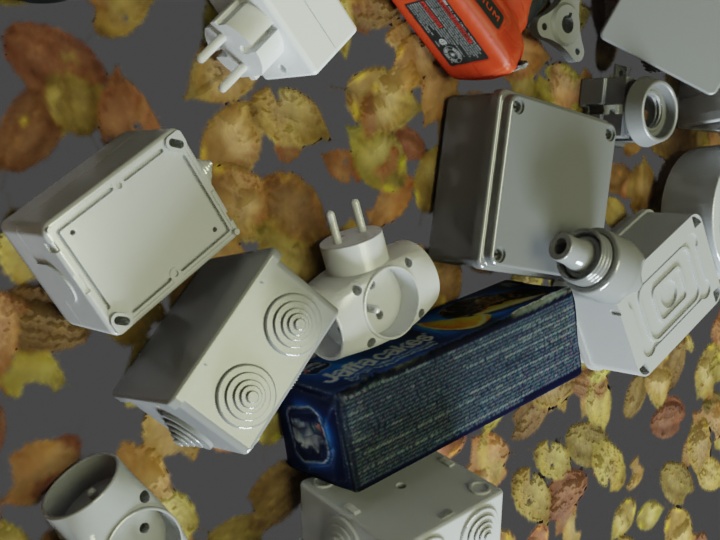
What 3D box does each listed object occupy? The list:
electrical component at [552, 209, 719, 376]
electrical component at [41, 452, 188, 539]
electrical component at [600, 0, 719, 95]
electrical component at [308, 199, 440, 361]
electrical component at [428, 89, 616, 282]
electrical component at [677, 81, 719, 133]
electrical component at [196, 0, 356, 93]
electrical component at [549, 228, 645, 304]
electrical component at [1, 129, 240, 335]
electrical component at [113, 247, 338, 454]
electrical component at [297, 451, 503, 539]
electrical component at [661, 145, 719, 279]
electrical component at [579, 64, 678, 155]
[{"bbox_3d":[0.198,0.014,0.770,0.113,0.057,0.078,-38,117,-31],"label":"electrical component"},{"bbox_3d":[-0.128,0.143,0.521,0.079,0.044,0.077,-45,120,-27],"label":"electrical component"},{"bbox_3d":[0.223,-0.180,0.733,0.100,0.048,0.099,28,108,2],"label":"electrical component"},{"bbox_3d":[0.000,0.000,0.612,0.077,0.044,0.079,-28,112,-35],"label":"electrical component"},{"bbox_3d":[0.104,-0.051,0.686,0.109,0.056,0.108,8,89,-40],"label":"electrical component"},{"bbox_3d":[0.281,-0.128,0.805,0.062,0.096,0.061,5,92,-10],"label":"electrical component"},{"bbox_3d":[-0.054,-0.124,0.554,0.076,0.047,0.065,-51,123,-24],"label":"electrical component"},{"bbox_3d":[0.141,-0.006,0.654,0.062,0.043,0.043,20,81,-38],"label":"electrical component"},{"bbox_3d":[-0.109,-0.024,0.509,0.096,0.061,0.061,-44,119,-28],"label":"electrical component"},{"bbox_3d":[-0.066,0.040,0.529,0.048,0.100,0.099,41,69,-21],"label":"electrical component"},{"bbox_3d":[0.023,0.142,0.612,0.100,0.100,0.048,-19,119,-37],"label":"electrical component"},{"bbox_3d":[0.275,-0.045,0.825,0.108,0.060,0.108,-5,98,-39],"label":"electrical component"},{"bbox_3d":[0.186,-0.110,0.748,0.048,0.055,0.066,4,92,-40],"label":"electrical component"}]
